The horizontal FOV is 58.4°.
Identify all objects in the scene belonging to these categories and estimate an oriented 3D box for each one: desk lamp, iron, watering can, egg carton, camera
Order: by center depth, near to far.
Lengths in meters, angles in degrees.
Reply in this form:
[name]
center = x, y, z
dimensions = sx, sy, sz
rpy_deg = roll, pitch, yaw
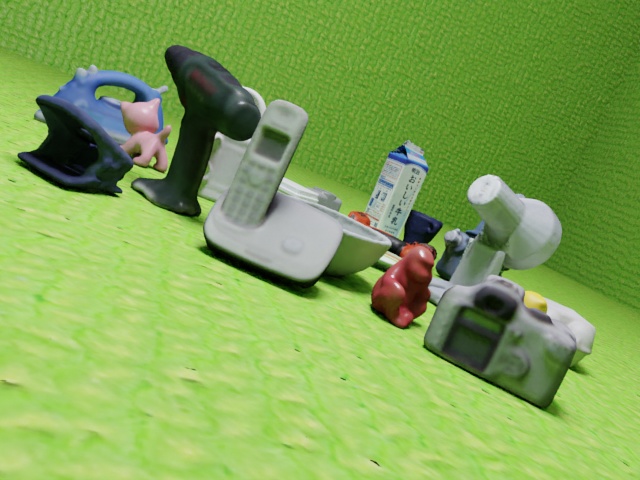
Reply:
[camera]
center = 0.205, 0.096, 0.636
dimensions = 0.143, 0.101, 0.137
rpy_deg = 26, 9, 18
[egg carton]
center = 0.349, 0.133, 0.870
dimensions = 0.107, 0.069, 0.150
rpy_deg = 23, 9, 3
[desk lamp]
center = 0.271, 0.012, 0.923
dimensions = 0.204, 0.213, 0.117
rpy_deg = 16, 11, -37
[watering can]
center = -0.155, -0.166, 0.977
dimensions = 0.101, 0.194, 0.172
rpy_deg = 21, 9, -11
[iron]
center = -0.406, -0.265, 1.106
dimensions = 0.118, 0.141, 0.259
rpy_deg = 28, 11, 32

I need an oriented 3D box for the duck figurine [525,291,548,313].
[duck figurine]
center = 0.270, 0.111, 0.753
dimensions = 0.078, 0.086, 0.104
rpy_deg = 20, 10, -19

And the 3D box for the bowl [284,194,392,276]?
[bowl]
center = 0.007, 0.003, 0.773
dimensions = 0.167, 0.075, 0.167
rpy_deg = 22, 9, -3

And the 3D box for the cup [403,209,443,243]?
[cup]
center = 0.245, -0.013, 1.386
dimensions = 0.092, 0.095, 0.117
rpy_deg = 19, 10, -20

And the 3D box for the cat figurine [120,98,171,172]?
[cat figurine]
center = -0.310, -0.198, 1.023
dimensions = 0.127, 0.118, 0.067
rpy_deg = 29, 11, 33

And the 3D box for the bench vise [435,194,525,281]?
[bench vise]
center = 0.345, -0.002, 1.169
dimensions = 0.121, 0.220, 0.208
rpy_deg = 28, 10, 31

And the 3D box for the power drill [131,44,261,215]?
[power drill]
center = -0.178, -0.150, 0.781
dimensions = 0.228, 0.208, 0.076
rpy_deg = 30, 12, 40

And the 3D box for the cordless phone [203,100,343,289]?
[cordless phone]
center = -0.034, -0.052, 0.639
dimensions = 0.147, 0.185, 0.094
rpy_deg = 23, 9, 3

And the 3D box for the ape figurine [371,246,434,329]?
[ape figurine]
center = 0.105, 0.051, 0.678
dimensions = 0.078, 0.092, 0.076
rpy_deg = 18, 10, -29

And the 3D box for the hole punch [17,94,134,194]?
[hole punch]
center = -0.285, -0.115, 0.686
dimensions = 0.108, 0.091, 0.101
rpy_deg = 27, 10, 23
